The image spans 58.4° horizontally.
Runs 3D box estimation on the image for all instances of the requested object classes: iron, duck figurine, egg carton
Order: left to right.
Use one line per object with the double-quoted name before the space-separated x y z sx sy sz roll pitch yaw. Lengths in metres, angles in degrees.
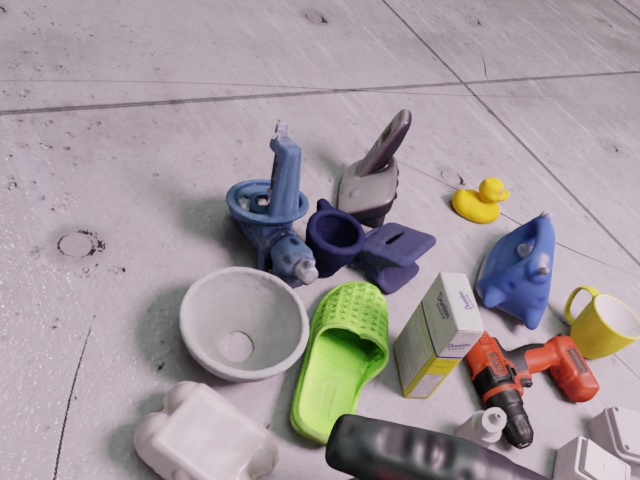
"egg carton" -0.126 0.231 0.637 0.150 0.069 0.107 33 45 8
"duck figurine" 0.314 -0.086 1.107 0.105 0.086 0.077 13 46 -13
"iron" 0.361 0.023 0.988 0.118 0.141 0.258 27 45 2

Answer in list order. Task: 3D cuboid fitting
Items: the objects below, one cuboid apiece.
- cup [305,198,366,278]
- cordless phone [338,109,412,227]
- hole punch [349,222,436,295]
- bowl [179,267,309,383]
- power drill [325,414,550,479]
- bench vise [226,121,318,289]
"cup" 0.008 0.003 0.885 0.092 0.095 0.117 -4 51 -26
"cordless phone" 0.102 -0.125 0.980 0.094 0.185 0.147 16 45 -9
"hole punch" 0.116 0.016 0.923 0.101 0.091 0.109 42 47 16
"bowl" -0.103 0.120 0.744 0.168 0.074 0.167 12 46 -13
"power drill" 0.103 0.266 0.606 0.229 0.208 0.075 22 45 -3
"bench vise" -0.046 -0.045 0.817 0.207 0.219 0.122 43 47 17
